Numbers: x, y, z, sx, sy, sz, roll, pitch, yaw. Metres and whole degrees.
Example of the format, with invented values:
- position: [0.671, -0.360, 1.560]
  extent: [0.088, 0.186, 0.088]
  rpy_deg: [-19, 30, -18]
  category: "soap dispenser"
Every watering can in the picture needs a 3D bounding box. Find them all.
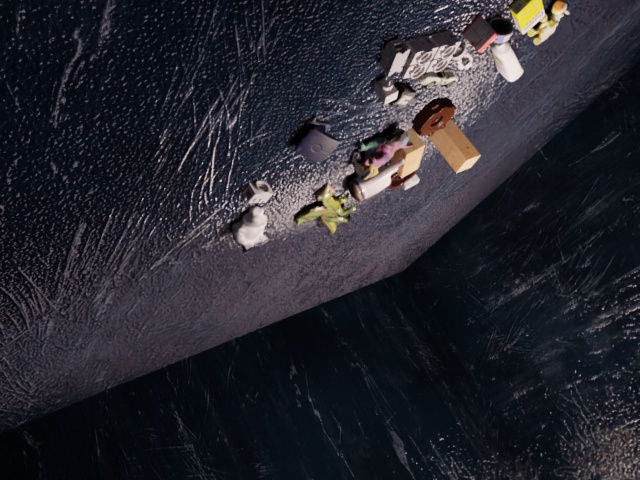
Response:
- position: [0.225, -0.250, 2.094]
  extent: [0.225, 0.104, 0.346]
  rpy_deg: [-31, 178, -6]
  category: "watering can"

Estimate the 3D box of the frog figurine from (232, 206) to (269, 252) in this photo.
- position: [-0.258, -0.055, 1.887]
  extent: [0.138, 0.124, 0.156]
  rpy_deg: [-15, 120, -22]
  category: "frog figurine"

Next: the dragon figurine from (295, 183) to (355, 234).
- position: [0.007, -0.111, 2.199]
  extent: [0.243, 0.124, 0.401]
  rpy_deg: [-5, 150, -21]
  category: "dragon figurine"
